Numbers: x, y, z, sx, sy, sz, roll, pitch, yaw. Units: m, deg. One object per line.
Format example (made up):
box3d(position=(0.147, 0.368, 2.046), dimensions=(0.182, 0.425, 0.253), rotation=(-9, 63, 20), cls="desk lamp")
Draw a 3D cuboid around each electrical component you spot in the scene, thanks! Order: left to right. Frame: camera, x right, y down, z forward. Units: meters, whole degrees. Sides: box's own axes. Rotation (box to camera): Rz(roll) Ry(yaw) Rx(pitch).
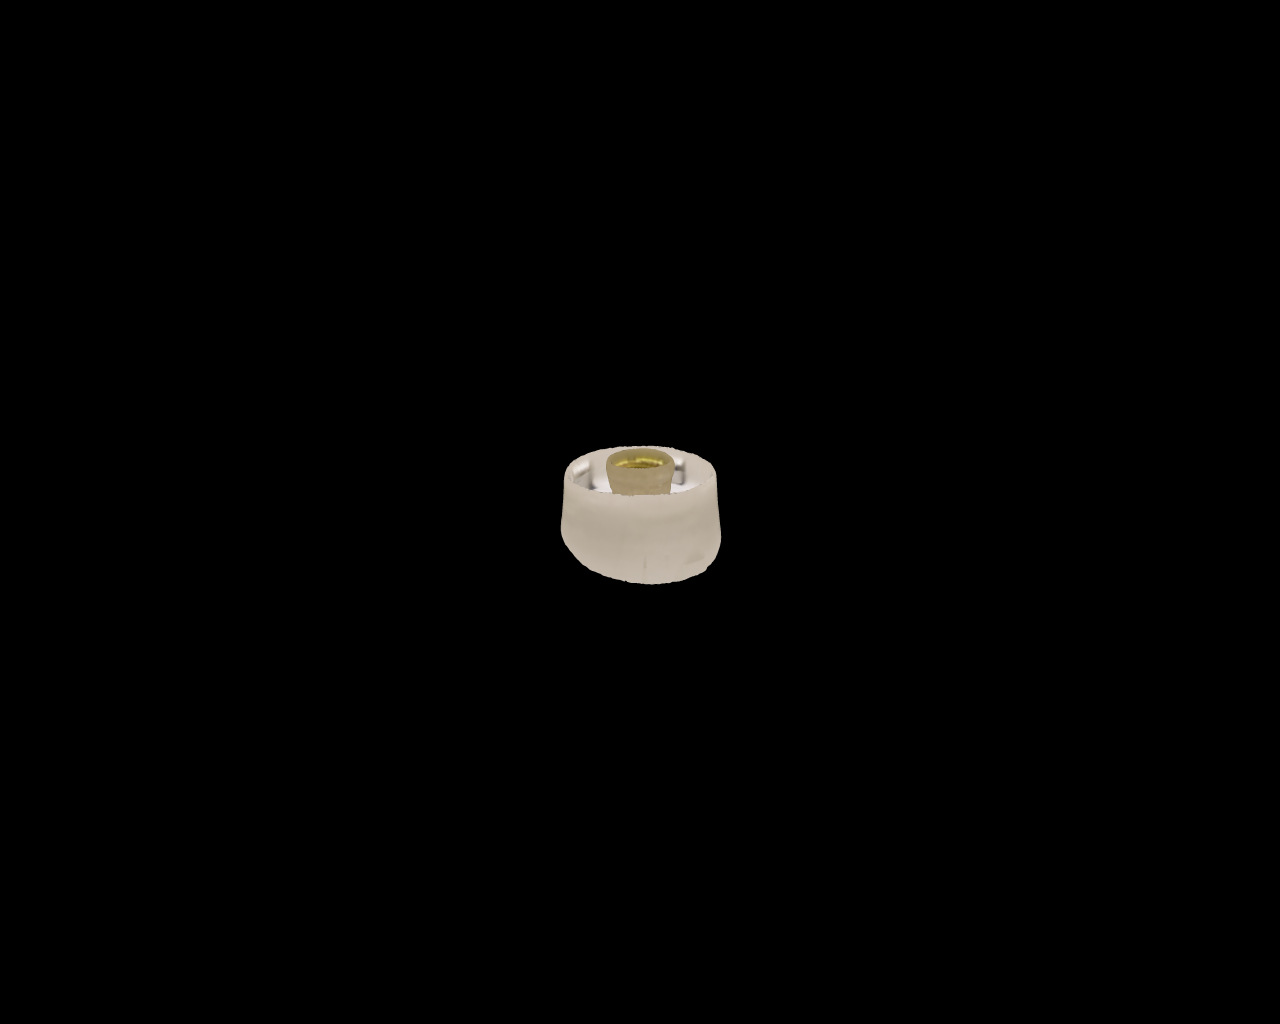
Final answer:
box3d(position=(0.001, -0.003, 0.650), dimensions=(0.099, 0.064, 0.099), rotation=(0, 22, 0), cls="electrical component")
